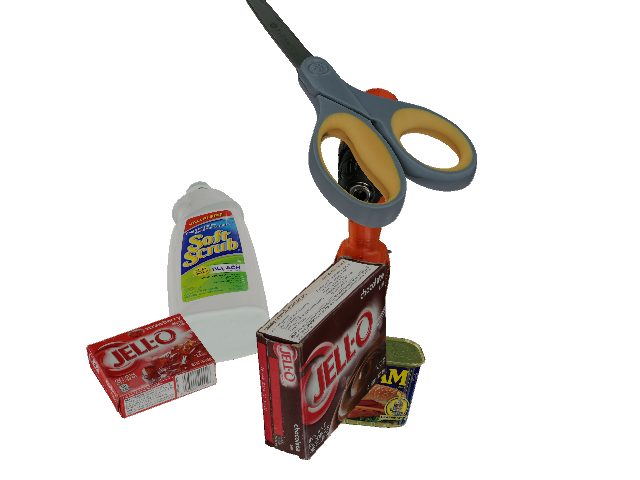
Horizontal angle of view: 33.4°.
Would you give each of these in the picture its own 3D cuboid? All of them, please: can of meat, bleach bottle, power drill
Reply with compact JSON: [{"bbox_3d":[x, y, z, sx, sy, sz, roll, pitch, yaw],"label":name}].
[{"bbox_3d":[0.053,0.151,1.147,0.102,0.084,0.057,8,22,-10],"label":"can of meat"},{"bbox_3d":[-0.119,0.019,1.106,0.102,0.068,0.251,-9,37,-9],"label":"bleach bottle"},{"bbox_3d":[0.041,-0.025,0.973,0.057,0.188,0.184,9,32,6],"label":"power drill"}]

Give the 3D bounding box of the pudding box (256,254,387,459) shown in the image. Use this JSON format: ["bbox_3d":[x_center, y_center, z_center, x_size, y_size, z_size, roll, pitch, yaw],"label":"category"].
[{"bbox_3d":[0.004,0.074,0.704,0.039,0.090,0.113,14,33,26],"label":"pudding box"}]

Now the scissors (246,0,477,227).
[{"bbox_3d":[0.018,-0.084,0.577,0.096,0.202,0.016,-4,-42,-16],"label":"scissors"}]

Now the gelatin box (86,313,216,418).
[{"bbox_3d":[-0.143,0.104,0.903,0.089,0.030,0.073,-18,39,-25],"label":"gelatin box"}]
